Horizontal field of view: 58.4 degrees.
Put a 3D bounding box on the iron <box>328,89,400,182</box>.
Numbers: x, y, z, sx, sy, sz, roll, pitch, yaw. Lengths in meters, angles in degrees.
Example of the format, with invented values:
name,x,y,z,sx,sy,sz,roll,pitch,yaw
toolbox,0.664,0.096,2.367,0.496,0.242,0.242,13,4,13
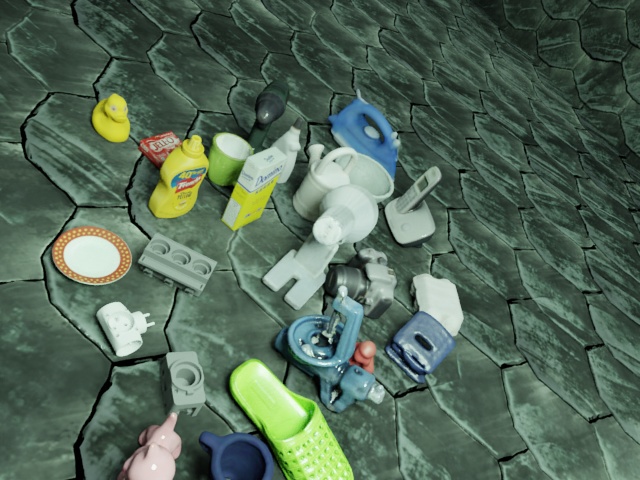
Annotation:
name,x,y,z,sx,sy,sz,roll,pitch,yaw
iron,0.148,-0.292,1.591,0.258,0.141,0.119,47,42,16

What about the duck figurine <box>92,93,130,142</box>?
name,x,y,z,sx,sy,sz,roll,pitch,yaw
duck figurine,-0.442,-0.274,1.226,0.078,0.086,0.104,-11,56,-40

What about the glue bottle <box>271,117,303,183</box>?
name,x,y,z,sx,sy,sz,roll,pitch,yaw
glue bottle,-0.078,-0.217,1.343,0.037,0.173,0.078,-18,61,-43

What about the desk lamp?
name,x,y,z,sx,sy,sz,roll,pitch,yaw
desk lamp,0.011,0.004,1.149,0.118,0.213,0.204,37,40,5

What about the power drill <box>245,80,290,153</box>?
name,x,y,z,sx,sy,sz,roll,pitch,yaw
power drill,-0.134,-0.266,1.327,0.076,0.208,0.229,25,41,-10

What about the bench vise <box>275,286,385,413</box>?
name,x,y,z,sx,sy,sz,roll,pitch,yaw
bench vise,0.041,0.181,0.988,0.207,0.219,0.121,30,40,-4

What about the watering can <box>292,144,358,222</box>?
name,x,y,z,sx,sy,sz,roll,pitch,yaw
watering can,0.014,-0.145,1.315,0.172,0.194,0.101,46,42,15

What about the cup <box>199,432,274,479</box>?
name,x,y,z,sx,sy,sz,roll,pitch,yaw
cup,-0.135,0.330,0.821,0.117,0.095,0.092,36,40,3

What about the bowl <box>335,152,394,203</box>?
name,x,y,z,sx,sy,sz,roll,pitch,yaw
bowl,0.100,-0.145,1.465,0.168,0.074,0.167,18,42,-17

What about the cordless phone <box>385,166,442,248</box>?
name,x,y,z,sx,sy,sz,roll,pitch,yaw
cordless phone,0.248,-0.081,1.413,0.094,0.185,0.147,6,47,-29

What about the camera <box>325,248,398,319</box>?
name,x,y,z,sx,sy,sz,roll,pitch,yaw
camera,0.085,0.078,1.212,0.137,0.100,0.143,13,44,-23

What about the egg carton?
name,x,y,z,sx,sy,sz,roll,pitch,yaw
egg carton,0.259,0.147,1.283,0.107,0.069,0.150,16,43,-20

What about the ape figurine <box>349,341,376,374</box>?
name,x,y,z,sx,sy,sz,roll,pitch,yaw
ape figurine,0.071,0.220,1.069,0.078,0.092,0.076,39,40,7

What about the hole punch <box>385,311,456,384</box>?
name,x,y,z,sx,sy,sz,roll,pitch,yaw
hole punch,0.205,0.216,1.162,0.108,0.091,0.101,43,41,12

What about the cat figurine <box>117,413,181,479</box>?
name,x,y,z,sx,sy,sz,roll,pitch,yaw
cat figurine,-0.224,0.296,0.778,0.067,0.117,0.128,26,40,-8
